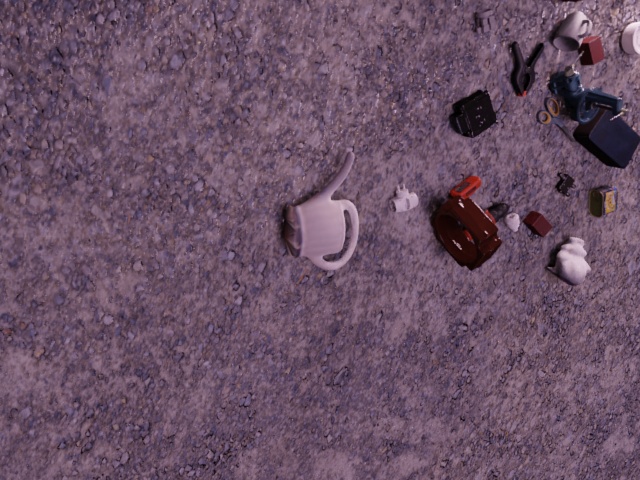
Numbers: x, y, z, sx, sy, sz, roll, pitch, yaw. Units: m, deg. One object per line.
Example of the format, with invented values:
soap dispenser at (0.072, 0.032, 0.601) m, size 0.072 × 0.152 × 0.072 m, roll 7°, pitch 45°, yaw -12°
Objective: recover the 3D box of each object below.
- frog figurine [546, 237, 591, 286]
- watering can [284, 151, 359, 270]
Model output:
frog figurine at (0.908, 0.078, 1.841) m, size 0.137 × 0.124 × 0.158 m, roll 29°, pitch 106°, yaw -7°
watering can at (0.004, -0.073, 1.452) m, size 0.225 × 0.105 × 0.343 m, roll -7°, pitch 108°, yaw -19°
